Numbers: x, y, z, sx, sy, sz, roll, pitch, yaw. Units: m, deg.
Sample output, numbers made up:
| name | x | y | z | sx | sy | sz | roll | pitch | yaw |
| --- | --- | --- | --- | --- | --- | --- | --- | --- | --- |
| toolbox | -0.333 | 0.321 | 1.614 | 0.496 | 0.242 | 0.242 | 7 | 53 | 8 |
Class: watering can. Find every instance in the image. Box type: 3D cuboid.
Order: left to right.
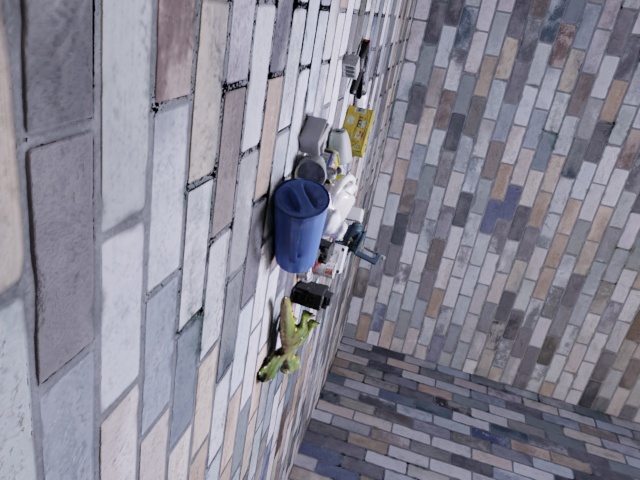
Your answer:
| name | x | y | z | sx | sy | sz | roll | pitch | yaw |
| --- | --- | --- | --- | --- | --- | --- | --- | --- | --- |
| watering can | 0.050 | -0.109 | 1.653 | 0.223 | 0.104 | 0.348 | -57 | 172 | 7 |

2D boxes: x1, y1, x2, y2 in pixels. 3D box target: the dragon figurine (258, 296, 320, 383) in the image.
| name | x | y | z | sx | sy | sz | roll | pitch | yaw |
| --- | --- | --- | --- | --- | --- | --- | --- | --- | --- |
| dragon figurine | -0.112 | 0.324 | 1.571 | 0.246 | 0.123 | 0.403 | -64 | 158 | -17 |

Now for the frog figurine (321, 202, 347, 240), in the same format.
| name | x | y | z | sx | sy | sz | roll | pitch | yaw |
| --- | --- | --- | --- | --- | --- | --- | --- | --- | --- |
| frog figurine | 0.004 | -0.072 | 1.429 | 0.124 | 0.160 | 0.135 | -52 | 155 | -68 |
